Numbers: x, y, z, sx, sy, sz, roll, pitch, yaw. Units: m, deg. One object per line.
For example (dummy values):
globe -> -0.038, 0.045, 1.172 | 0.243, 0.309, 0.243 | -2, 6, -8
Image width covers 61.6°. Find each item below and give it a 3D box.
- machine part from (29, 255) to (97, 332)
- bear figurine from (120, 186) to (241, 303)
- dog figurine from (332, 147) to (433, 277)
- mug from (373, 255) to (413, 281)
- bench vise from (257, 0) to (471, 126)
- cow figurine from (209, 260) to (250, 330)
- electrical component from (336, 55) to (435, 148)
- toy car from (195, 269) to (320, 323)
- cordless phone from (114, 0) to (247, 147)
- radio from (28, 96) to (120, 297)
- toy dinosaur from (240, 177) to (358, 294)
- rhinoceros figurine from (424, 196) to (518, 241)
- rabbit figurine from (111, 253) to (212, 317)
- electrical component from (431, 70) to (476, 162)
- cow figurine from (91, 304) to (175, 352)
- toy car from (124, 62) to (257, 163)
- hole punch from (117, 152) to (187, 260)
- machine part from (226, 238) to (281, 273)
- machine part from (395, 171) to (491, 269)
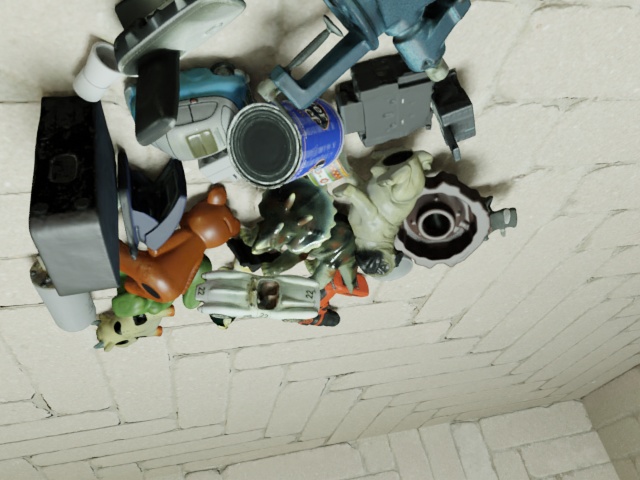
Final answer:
machine part -> -0.455, 0.097, 0.962 | 0.079, 0.079, 0.243 | -6, 146, -14
bear figurine -> -0.228, 0.000, 0.866 | 0.132, 0.196, 0.120 | 16, 149, 26
dog figurine -> 0.119, -0.039, 0.872 | 0.172, 0.121, 0.190 | -14, 119, 23
mug -> 0.120, 0.010, 1.030 | 0.081, 0.107, 0.109 | -27, 142, 19
bench vise -> 0.038, -0.227, 0.602 | 0.240, 0.129, 0.223 | -41, 134, 9
cow figurine -> -0.175, 0.106, 1.070 | 0.068, 0.098, 0.167 | 12, 140, -26
electrical component -> 0.090, -0.193, 0.753 | 0.134, 0.058, 0.114 | -16, 146, 1
toy car -> -0.099, 0.090, 0.868 | 0.202, 0.073, 0.056 | 5, 161, -8
cordless phone -> -0.143, -0.189, 0.548 | 0.147, 0.184, 0.088 | -27, 141, 19
radio -> -0.289, -0.061, 0.645 | 0.073, 0.230, 0.131 | -9, 144, -14
toy dinosaur -> 0.003, 0.003, 0.973 | 0.192, 0.131, 0.404 | -35, 150, 25
rhinoceros figurine -> 0.271, -0.041, 1.010 | 0.190, 0.112, 0.073 | -7, 145, 3
rabbit figurine -> -0.266, 0.077, 0.965 | 0.170, 0.121, 0.159 | -17, 154, 9
electrical component -> 0.194, -0.173, 0.767 | 0.048, 0.119, 0.074 | -21, 145, 10
cow figurine -> -0.385, 0.165, 1.090 | 0.127, 0.085, 0.195 | 2, 147, -35
toy car -> -0.158, -0.151, 0.678 | 0.162, 0.103, 0.109 | -11, 148, -2
hole punch -> -0.240, -0.056, 0.772 | 0.092, 0.142, 0.115 | -6, 135, -20
machine part -> -0.115, 0.033, 1.011 | 0.039, 0.084, 0.138 | -54, 145, 12
machine part -> 0.203, -0.034, 0.937 | 0.179, 0.056, 0.179 | 5, 124, 8
